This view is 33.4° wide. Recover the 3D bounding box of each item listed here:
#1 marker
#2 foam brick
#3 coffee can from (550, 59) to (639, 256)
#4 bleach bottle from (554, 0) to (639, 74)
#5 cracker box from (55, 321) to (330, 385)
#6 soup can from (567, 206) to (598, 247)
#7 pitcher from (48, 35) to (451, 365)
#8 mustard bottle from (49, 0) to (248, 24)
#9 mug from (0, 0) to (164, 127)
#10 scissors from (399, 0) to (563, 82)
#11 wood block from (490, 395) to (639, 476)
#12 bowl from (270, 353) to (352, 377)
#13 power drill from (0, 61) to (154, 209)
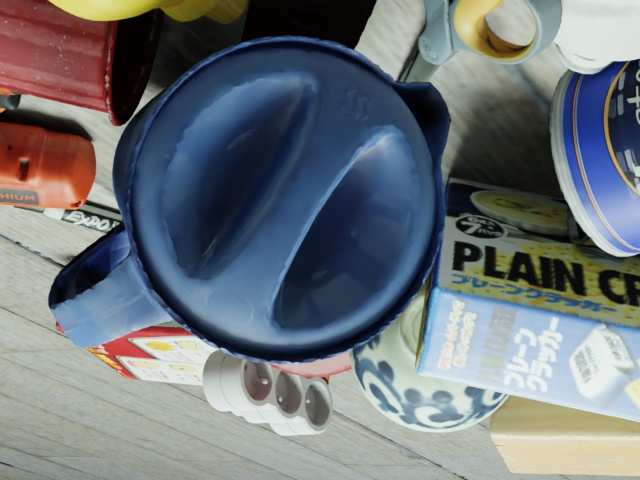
[{"bbox_3d":[-0.183,-0.019,0.837,0.121,0.020,0.020,18,156,-19],"label":"marker"},{"bbox_3d":[-0.002,-0.120,0.484,0.053,0.051,0.078,12,158,-7],"label":"foam brick"},{"bbox_3d":[0.196,-0.054,0.500,0.141,0.103,0.102,-14,148,43],"label":"coffee can"},{"bbox_3d":[0.139,-0.133,0.390,0.102,0.068,0.251,8,160,1],"label":"bleach bottle"},{"bbox_3d":[-0.108,0.082,0.985,0.214,0.072,0.164,2,157,15],"label":"cracker box"},{"bbox_3d":[0.203,-0.023,0.618,0.102,0.068,0.068,9,158,-1],"label":"soup can"},{"bbox_3d":[-0.051,-0.022,0.534,0.149,0.145,0.243,12,-177,-16],"label":"pitcher"},{"bbox_3d":[-0.095,-0.141,0.410,0.058,0.096,0.191,-10,151,36],"label":"mustard bottle"},{"bbox_3d":[-0.123,-0.117,0.504,0.081,0.093,0.117,13,132,2],"label":"mug"},{"bbox_3d":[0.050,-0.112,0.514,0.096,0.016,0.202,56,167,-12],"label":"scissors"},{"bbox_3d":[0.232,0.113,0.755,0.206,0.090,0.090,-3,151,20],"label":"wood block"},{"bbox_3d":[-0.005,0.054,0.812,0.162,0.055,0.162,1,131,1],"label":"bowl"},{"bbox_3d":[-0.185,-0.082,0.643,0.184,0.057,0.188,7,156,0],"label":"power drill"}]
